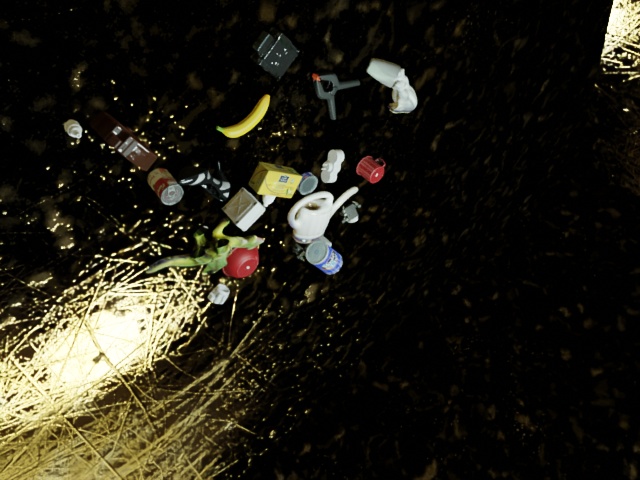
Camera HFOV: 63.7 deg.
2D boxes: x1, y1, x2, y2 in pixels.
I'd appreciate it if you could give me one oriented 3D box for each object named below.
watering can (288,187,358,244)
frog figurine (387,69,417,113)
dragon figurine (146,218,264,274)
[{"bbox_3d":[0.006,-0.105,2.077,0.350,0.105,0.219,-17,137,-38],"label":"watering can"},{"bbox_3d":[0.315,-0.566,1.948,0.140,0.123,0.156,-55,157,-59],"label":"frog figurine"},{"bbox_3d":[-0.393,0.063,1.822,0.413,0.124,0.237,-26,150,-15],"label":"dragon figurine"}]
